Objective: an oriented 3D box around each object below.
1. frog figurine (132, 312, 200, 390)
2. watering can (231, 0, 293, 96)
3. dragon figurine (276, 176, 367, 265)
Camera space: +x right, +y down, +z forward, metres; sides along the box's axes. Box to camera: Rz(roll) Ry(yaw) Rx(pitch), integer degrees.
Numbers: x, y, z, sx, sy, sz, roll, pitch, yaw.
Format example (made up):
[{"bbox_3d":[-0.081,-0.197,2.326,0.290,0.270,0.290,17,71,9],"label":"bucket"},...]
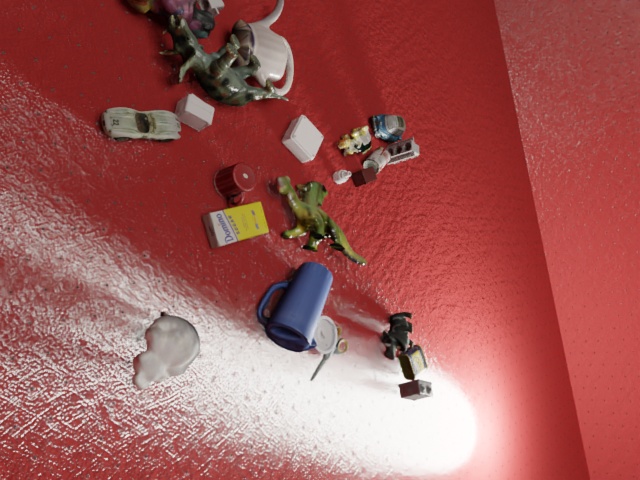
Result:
[{"bbox_3d":[-0.345,0.248,1.133,0.163,0.122,0.135,-54,138,-53],"label":"frog figurine"},{"bbox_3d":[-0.175,-0.609,1.573,0.224,0.103,0.350,4,77,-45],"label":"watering can"},{"bbox_3d":[0.005,-0.081,1.613,0.406,0.121,0.248,27,52,-40],"label":"dragon figurine"}]
